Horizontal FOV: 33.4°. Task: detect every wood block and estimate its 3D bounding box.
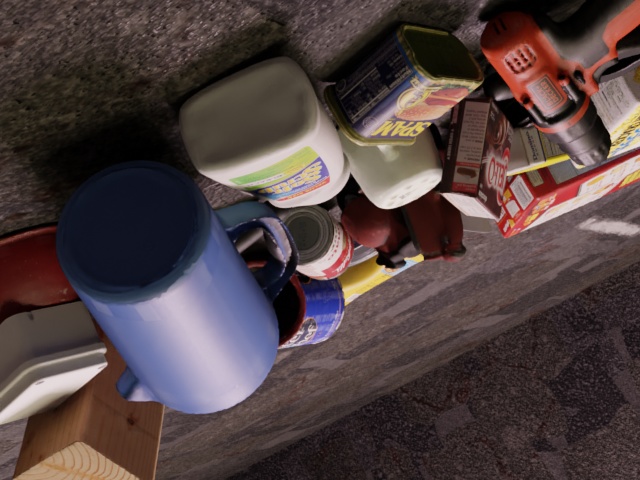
[{"bbox_3d":[-0.204,0.144,0.997,0.090,0.206,0.090,-32,123,24],"label":"wood block"}]

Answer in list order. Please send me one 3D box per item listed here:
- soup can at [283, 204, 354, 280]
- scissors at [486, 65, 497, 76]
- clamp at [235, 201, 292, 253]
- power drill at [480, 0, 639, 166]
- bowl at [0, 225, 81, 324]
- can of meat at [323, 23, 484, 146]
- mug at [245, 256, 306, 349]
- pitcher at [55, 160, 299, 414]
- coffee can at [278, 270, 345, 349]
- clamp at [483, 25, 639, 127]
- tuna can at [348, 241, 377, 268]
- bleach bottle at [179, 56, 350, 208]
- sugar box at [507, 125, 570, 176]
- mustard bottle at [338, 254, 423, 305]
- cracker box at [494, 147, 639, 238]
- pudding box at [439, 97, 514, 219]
[{"bbox_3d":[-0.007,0.001,1.111,0.068,0.068,0.102,-27,165,7],"label":"soup can"},{"bbox_3d":[0.217,-0.186,0.928,0.096,0.016,0.202,-16,163,-31],"label":"scissors"},{"bbox_3d":[-0.131,0.040,1.023,0.209,0.036,0.165,-37,177,-38],"label":"clamp"},{"bbox_3d":[0.247,-0.156,0.873,0.188,0.057,0.184,-35,132,18],"label":"power drill"},{"bbox_3d":[-0.249,0.047,0.901,0.162,0.055,0.162,-24,166,-7],"label":"bowl"},{"bbox_3d":[0.067,-0.121,0.833,0.084,0.057,0.101,-39,161,33],"label":"can of meat"},{"bbox_3d":[-0.059,0.073,1.102,0.093,0.117,0.081,-5,-172,1],"label":"mug"},{"bbox_3d":[-0.105,0.032,0.818,0.145,0.149,0.243,5,157,9],"label":"pitcher"},{"bbox_3d":[-0.049,0.075,1.230,0.103,0.103,0.140,-33,164,27],"label":"coffee can"},{"bbox_3d":[0.231,-0.150,0.967,0.171,0.039,0.120,-18,172,7],"label":"clamp"},{"bbox_3d":[0.044,0.002,1.265,0.086,0.034,0.086,-24,165,-7],"label":"tuna can"},{"bbox_3d":[-0.021,-0.070,0.850,0.103,0.068,0.250,-21,168,12],"label":"bleach bottle"},{"bbox_3d":[0.206,-0.092,1.106,0.094,0.048,0.175,-15,-177,36],"label":"sugar box"},{"bbox_3d":[0.082,0.022,1.348,0.192,0.058,0.096,-30,167,18],"label":"mustard bottle"},{"bbox_3d":[0.325,-0.092,1.327,0.213,0.072,0.164,-24,166,-10],"label":"cracker box"},{"bbox_3d":[0.142,-0.072,0.959,0.039,0.090,0.113,6,174,23],"label":"pudding box"}]
